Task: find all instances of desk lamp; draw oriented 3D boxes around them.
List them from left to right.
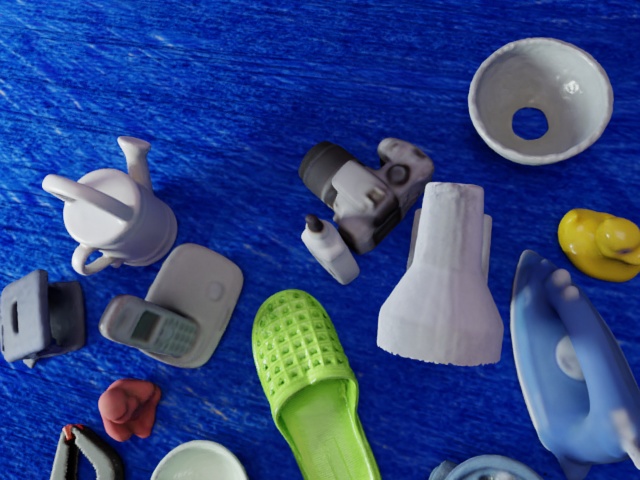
[{"bbox_3d":[0.132,0.036,0.609,0.117,0.214,0.203,6,75,11],"label":"desk lamp"}]

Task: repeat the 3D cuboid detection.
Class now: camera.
[{"bbox_3d":[0.049,-0.078,0.714,0.136,0.101,0.143,41,85,17],"label":"camera"}]

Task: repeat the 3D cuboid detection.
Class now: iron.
[{"bbox_3d":[0.270,0.115,0.602,0.118,0.141,0.258,-17,72,5],"label":"iron"}]

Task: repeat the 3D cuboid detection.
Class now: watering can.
[{"bbox_3d":[-0.260,-0.044,0.706,0.100,0.194,0.173,-1,74,10],"label":"watering can"}]

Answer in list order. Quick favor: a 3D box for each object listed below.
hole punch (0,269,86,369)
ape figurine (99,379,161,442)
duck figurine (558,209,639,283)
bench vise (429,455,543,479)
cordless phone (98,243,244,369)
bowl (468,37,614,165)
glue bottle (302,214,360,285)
[{"bbox_3d":[-0.370,0.102,0.738,0.101,0.091,0.108,-15,73,5],"label":"hole punch"},{"bbox_3d":[-0.234,0.199,0.688,0.078,0.092,0.076,-38,72,-2],"label":"ape figurine"},{"bbox_3d":[0.328,-0.002,0.654,0.104,0.086,0.077,41,85,17],"label":"duck figurine"},{"bbox_3d":[0.203,0.272,0.528,0.207,0.220,0.121,8,76,12],"label":"bench vise"},{"bbox_3d":[-0.171,0.069,0.665,0.094,0.185,0.148,18,78,14],"label":"cordless phone"},{"bbox_3d":[0.267,-0.161,0.714,0.167,0.075,0.167,-2,74,9],"label":"bowl"},{"bbox_3d":[0.006,0.002,0.660,0.037,0.173,0.078,-42,72,-3],"label":"glue bottle"}]
